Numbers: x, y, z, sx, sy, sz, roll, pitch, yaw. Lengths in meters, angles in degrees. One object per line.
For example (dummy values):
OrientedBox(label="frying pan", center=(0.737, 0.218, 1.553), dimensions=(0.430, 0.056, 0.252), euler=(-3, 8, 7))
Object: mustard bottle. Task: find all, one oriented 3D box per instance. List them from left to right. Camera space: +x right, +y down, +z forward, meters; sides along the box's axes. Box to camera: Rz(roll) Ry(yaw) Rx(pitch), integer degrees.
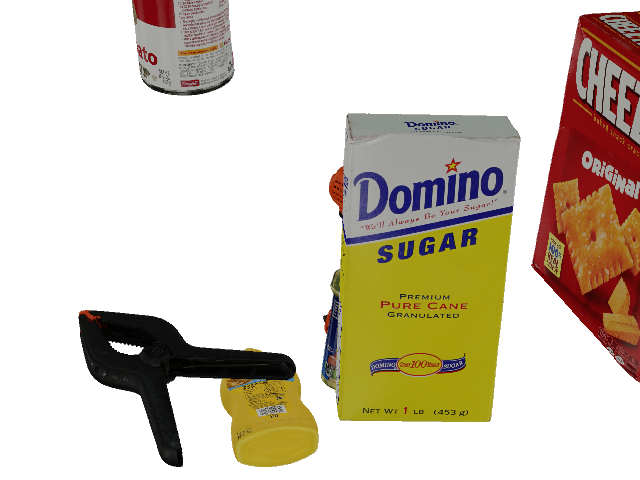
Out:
OrientedBox(label="mustard bottle", center=(-0.068, 0.186, 1.260), dimensions=(0.096, 0.058, 0.192), euler=(-8, 29, -10))

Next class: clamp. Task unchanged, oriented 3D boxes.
OrientedBox(label="clamp", center=(-0.139, 0.113, 0.985), dimensions=(0.210, 0.036, 0.164), euler=(29, 40, 34))

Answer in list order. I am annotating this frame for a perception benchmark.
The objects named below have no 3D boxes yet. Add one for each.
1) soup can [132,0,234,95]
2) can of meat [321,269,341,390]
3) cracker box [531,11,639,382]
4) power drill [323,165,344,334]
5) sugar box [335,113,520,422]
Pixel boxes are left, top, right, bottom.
OrientedBox(label="soup can", center=(-0.093, -0.158, 0.720), dimensions=(0.068, 0.102, 0.068), euler=(0, 36, 0))
OrientedBox(label="can of meat", center=(0.053, 0.076, 0.838), dimensions=(0.102, 0.084, 0.057), euler=(10, 22, 4))
OrientedBox(label="cracker box", center=(0.227, -0.032, 0.750), dimensions=(0.072, 0.214, 0.164), euler=(-7, 33, -16))
OrientedBox(label="power drill", center=(0.068, 0.035, 1.064), dimensions=(0.057, 0.188, 0.185), euler=(-9, 29, -32))
OrientedBox(label="sugar box", center=(0.057, 0.018, 0.606), dimensions=(0.093, 0.176, 0.048), euler=(0, 25, -2))
